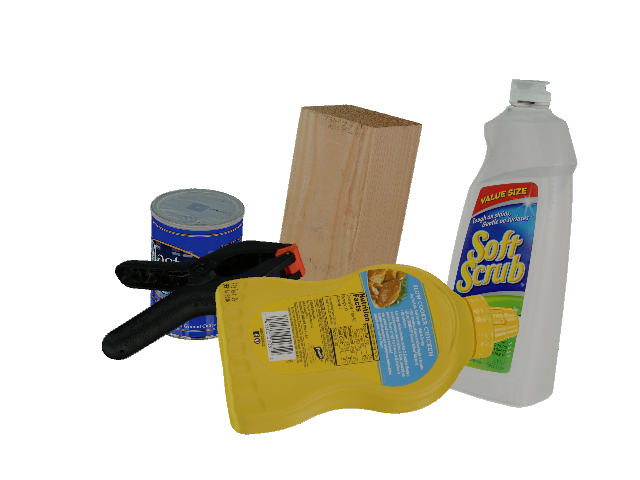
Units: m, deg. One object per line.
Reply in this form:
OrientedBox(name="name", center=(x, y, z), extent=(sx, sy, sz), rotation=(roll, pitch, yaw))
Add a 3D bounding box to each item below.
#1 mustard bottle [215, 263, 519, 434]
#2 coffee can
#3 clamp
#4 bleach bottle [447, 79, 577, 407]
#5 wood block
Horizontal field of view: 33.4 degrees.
OrientedBox(name="mustard bottle", center=(0.032, 0.063, 0.680), extent=(0.191, 0.096, 0.058), rotation=(-7, -29, -7))
OrientedBox(name="coffee can", center=(-0.139, 0.025, 1.193), extent=(0.103, 0.140, 0.103), rotation=(4, 24, -2))
OrientedBox(name="clamp", center=(-0.099, 0.044, 0.864), extent=(0.172, 0.039, 0.120), rotation=(-13, 38, 14))
OrientedBox(name="bleach bottle", center=(0.148, -0.001, 0.848), extent=(0.103, 0.251, 0.067), rotation=(13, 15, 40))
OrientedBox(name="wood block", center=(0.023, -0.023, 1.053), extent=(0.090, 0.206, 0.090), rotation=(20, 19, 31))
